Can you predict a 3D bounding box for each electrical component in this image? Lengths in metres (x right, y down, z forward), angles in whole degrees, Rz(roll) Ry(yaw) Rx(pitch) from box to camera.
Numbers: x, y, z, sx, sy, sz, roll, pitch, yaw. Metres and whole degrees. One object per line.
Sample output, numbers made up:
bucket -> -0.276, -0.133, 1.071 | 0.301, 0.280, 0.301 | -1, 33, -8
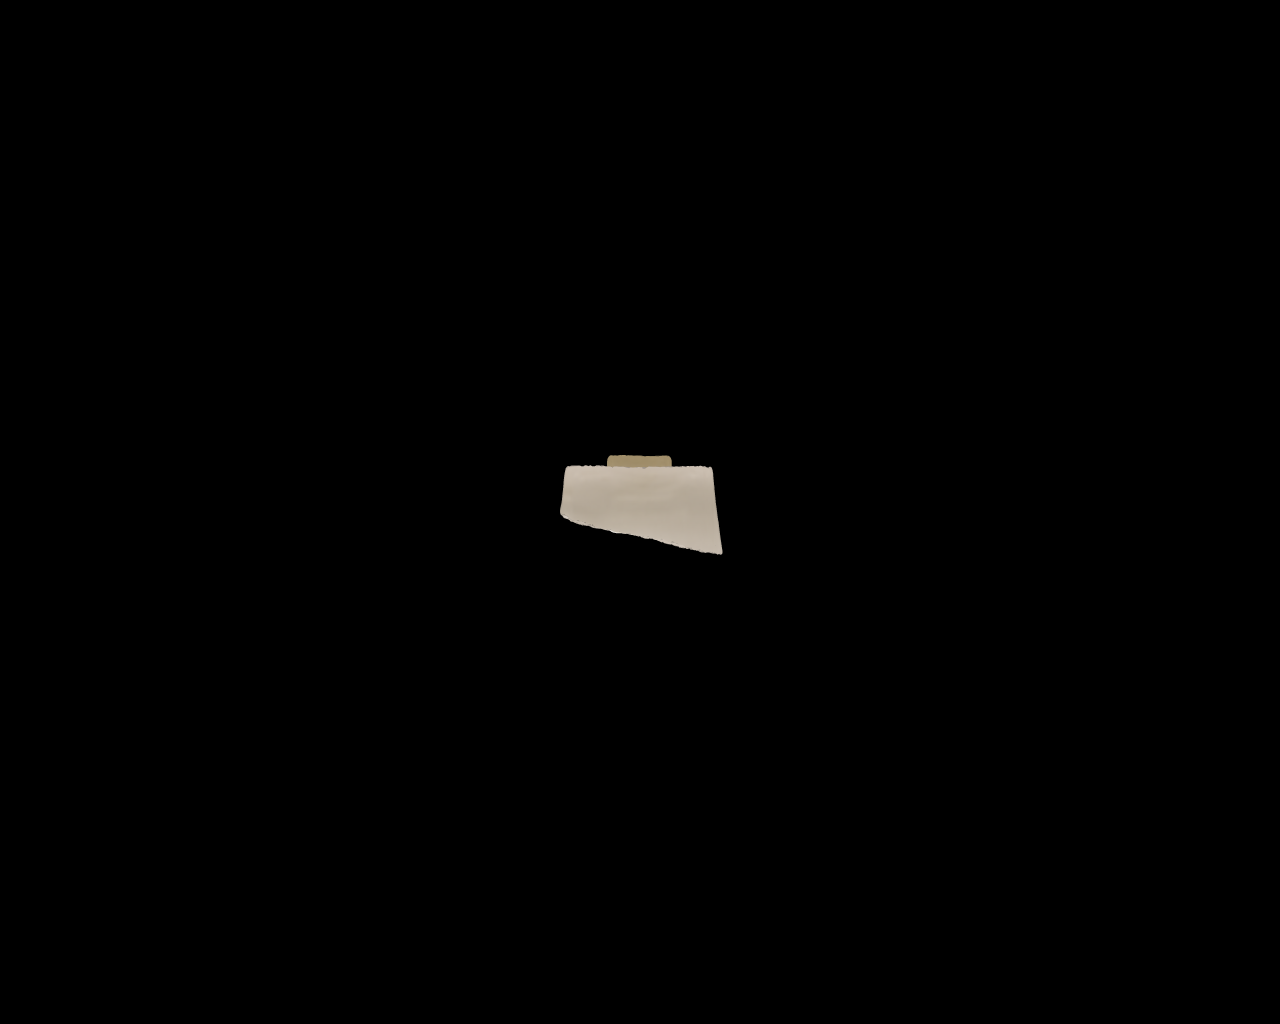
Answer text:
electrical component -> 0.001, -0.003, 0.650 | 0.099, 0.064, 0.099 | 0, 0, 0
